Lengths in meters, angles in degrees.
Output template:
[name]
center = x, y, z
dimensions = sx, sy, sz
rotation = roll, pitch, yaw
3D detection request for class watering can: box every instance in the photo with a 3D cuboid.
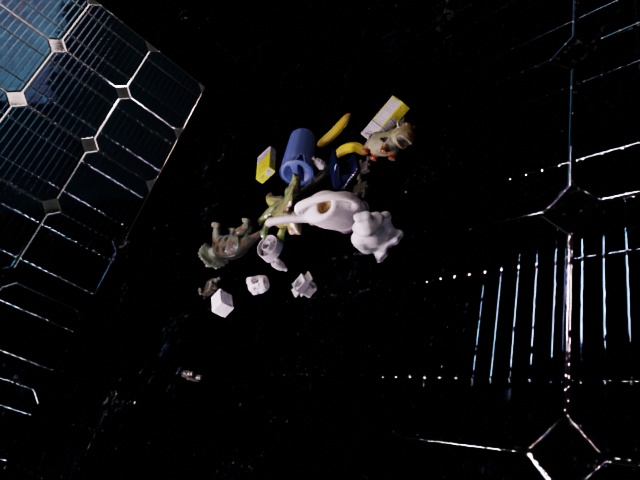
[watering can]
center = 0.005, -0.082, 1.623
dimensions = 0.344, 0.223, 0.105
rotation = -18, 65, 44

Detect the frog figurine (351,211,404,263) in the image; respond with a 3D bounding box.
[frog figurine]
center = 0.140, -0.031, 1.448
dimensions = 0.136, 0.157, 0.126
rotation = -39, 33, 25

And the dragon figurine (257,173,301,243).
[dragon figurine]
center = -0.128, -0.137, 1.893
dimensions = 0.239, 0.121, 0.420
rotation = -53, 31, 27
